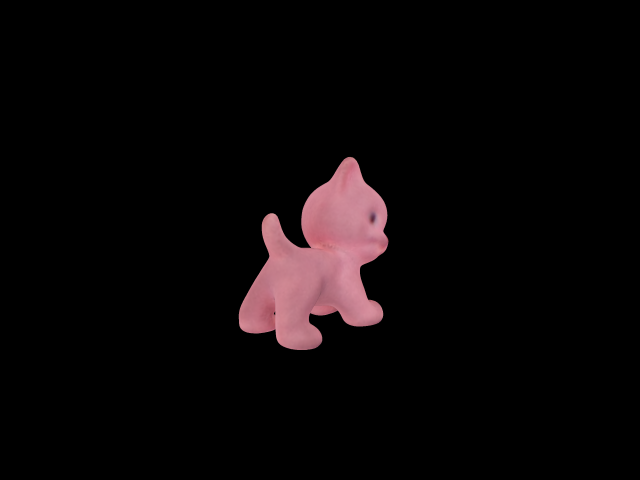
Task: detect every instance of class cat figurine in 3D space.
[{"bbox_3d":[0.004,0.001,0.400,0.067,0.118,0.128,8,13,39],"label":"cat figurine"}]
